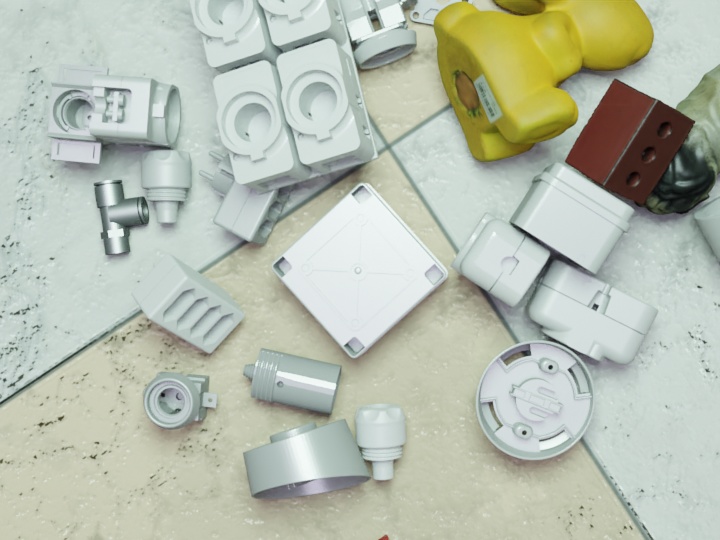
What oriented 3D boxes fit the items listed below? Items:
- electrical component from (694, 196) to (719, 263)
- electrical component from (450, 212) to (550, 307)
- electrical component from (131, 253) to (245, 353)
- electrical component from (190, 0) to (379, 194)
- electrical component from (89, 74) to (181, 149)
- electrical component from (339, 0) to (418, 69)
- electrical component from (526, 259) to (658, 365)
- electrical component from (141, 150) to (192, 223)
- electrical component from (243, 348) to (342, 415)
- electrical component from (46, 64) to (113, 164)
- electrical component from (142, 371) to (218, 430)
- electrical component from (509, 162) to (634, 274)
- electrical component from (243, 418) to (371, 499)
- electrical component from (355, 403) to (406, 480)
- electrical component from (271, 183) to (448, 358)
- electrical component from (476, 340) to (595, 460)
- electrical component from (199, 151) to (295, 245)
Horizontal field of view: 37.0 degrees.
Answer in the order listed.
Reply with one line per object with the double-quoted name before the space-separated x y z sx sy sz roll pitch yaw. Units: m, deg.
"electrical component" 0.331 -0.036 0.860 0.108 0.108 0.060 -24 95 4
"electrical component" 0.113 -0.009 0.878 0.059 0.095 0.053 33 93 3
"electrical component" -0.153 0.019 0.912 0.047 0.083 0.075 -47 50 3
"electrical component" -0.064 -0.167 0.856 0.105 0.060 0.186 -16 83 14
"electrical component" -0.183 -0.131 0.898 0.056 0.089 0.050 5 91 4
"electrical component" 0.014 -0.205 0.901 0.078 0.058 0.057 -20 87 5
"electrical component" 0.190 0.038 0.895 0.095 0.054 0.059 27 92 3
"electrical component" -0.166 -0.071 0.922 0.043 0.043 0.062 0 92 4
"electrical component" -0.060 0.094 0.917 0.081 0.043 0.043 12 92 3
"electrical component" -0.234 -0.131 0.915 0.042 0.064 0.081 6 91 4
"electrical component" -0.157 0.110 0.918 0.066 0.055 0.048 5 91 4
"electrical component" 0.168 -0.043 0.866 0.078 0.113 0.057 32 95 3
"electrical component" -0.046 0.162 0.893 0.099 0.099 0.064 -19 83 4
"electrical component" 0.018 0.146 0.913 0.043 0.043 0.062 -3 92 4
"electrical component" 0.000 0.000 0.905 0.109 0.056 0.108 -42 88 4
"electrical component" 0.145 0.106 0.894 0.099 0.064 0.099 0 91 4
"electrical component" -0.101 -0.075 0.916 0.076 0.047 0.083 28 92 10
